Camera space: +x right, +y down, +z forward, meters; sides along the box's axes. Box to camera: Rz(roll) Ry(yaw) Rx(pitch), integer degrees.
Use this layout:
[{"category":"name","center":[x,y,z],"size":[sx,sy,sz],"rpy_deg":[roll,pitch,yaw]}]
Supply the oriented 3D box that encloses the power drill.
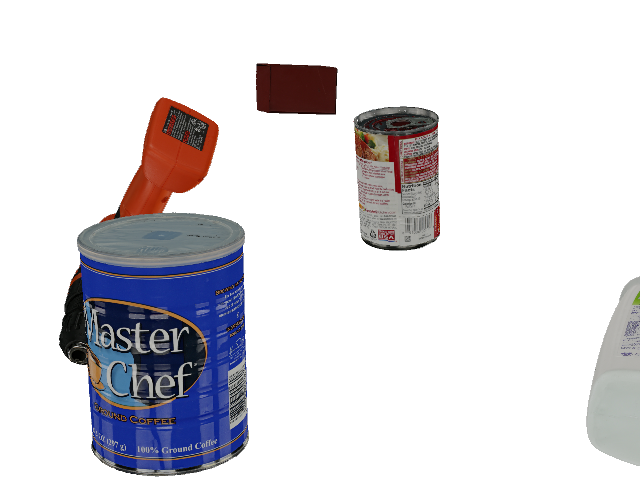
[{"category":"power drill","center":[-0.152,-0.010,0.869],"size":[0.057,0.188,0.184],"rpy_deg":[26,30,-16]}]

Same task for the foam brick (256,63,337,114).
[{"category":"foam brick","center":[-0.026,-0.163,1.152],"size":[0.078,0.051,0.053],"rpy_deg":[-1,12,-19]}]

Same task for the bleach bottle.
[{"category":"bleach bottle","center":[0.254,0.075,0.751],"size":[0.103,0.068,0.250],"rpy_deg":[11,21,19]}]

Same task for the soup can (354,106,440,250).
[{"category":"soup can","center":[0.064,-0.051,0.869],"size":[0.068,0.102,0.068],"rpy_deg":[-4,23,1]}]

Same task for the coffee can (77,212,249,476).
[{"category":"coffee can","center":[-0.097,0.062,0.676],"size":[0.103,0.140,0.103],"rpy_deg":[0,16,0]}]
